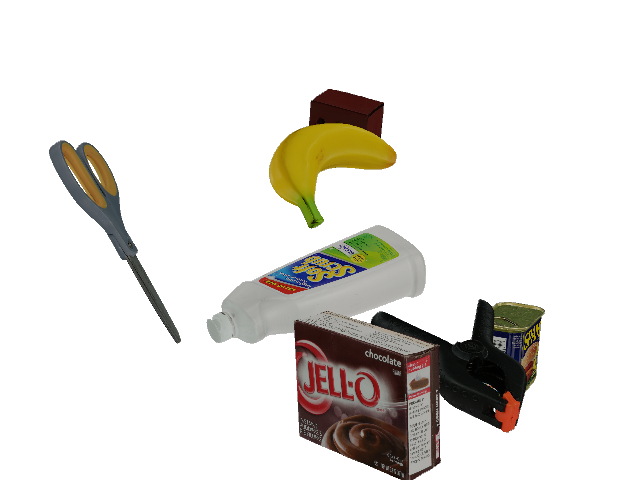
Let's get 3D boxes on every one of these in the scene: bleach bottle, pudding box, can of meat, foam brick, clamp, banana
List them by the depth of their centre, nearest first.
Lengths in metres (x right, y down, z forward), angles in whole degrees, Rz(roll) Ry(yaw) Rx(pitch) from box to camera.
[{"bbox_3d":[0.031,0.105,0.738,0.039,0.090,0.114,-17,20,-42],"label":"pudding box"},{"bbox_3d":[0.005,-0.062,0.852,0.037,0.069,0.197,-34,3,30],"label":"banana"},{"bbox_3d":[0.134,0.101,0.928,0.120,0.039,0.172,-16,36,-23],"label":"clamp"},{"bbox_3d":[0.211,0.123,1.193,0.058,0.084,0.102,8,13,25],"label":"can of meat"},{"bbox_3d":[-0.008,0.061,1.206,0.250,0.068,0.103,-22,37,-27],"label":"bleach bottle"},{"bbox_3d":[0.031,-0.143,1.283,0.078,0.053,0.051,17,32,22],"label":"foam brick"}]

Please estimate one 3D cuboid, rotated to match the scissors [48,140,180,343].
[{"bbox_3d":[-0.175,-0.008,0.952,0.016,0.201,0.096,-27,22,12],"label":"scissors"}]
